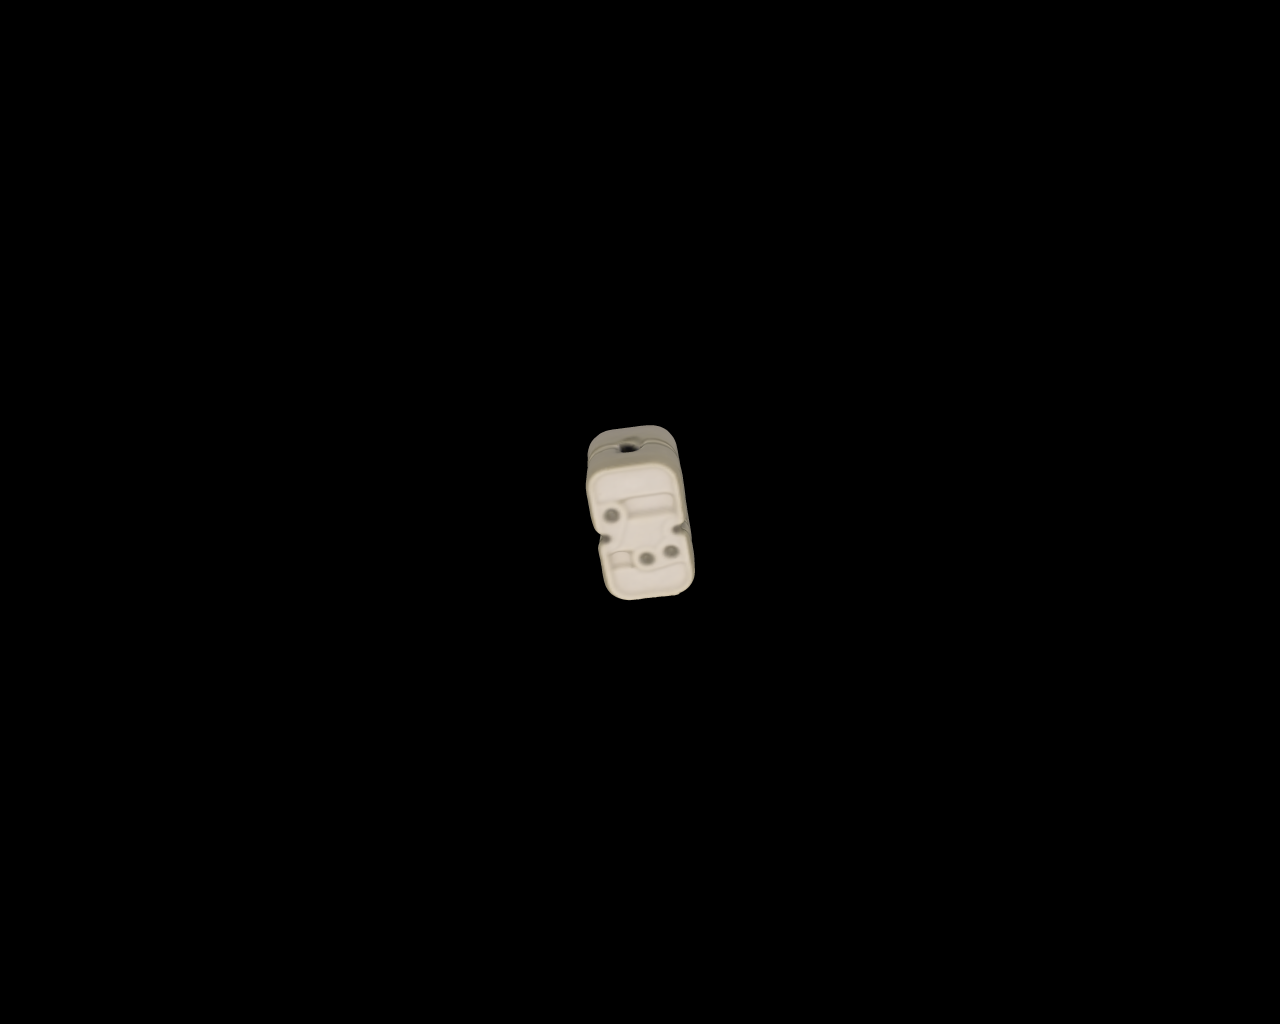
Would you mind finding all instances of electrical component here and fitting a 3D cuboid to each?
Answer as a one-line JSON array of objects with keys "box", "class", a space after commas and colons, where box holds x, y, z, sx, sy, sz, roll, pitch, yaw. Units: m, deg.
[{"box": [0.001, -0.003, 0.650, 0.054, 0.095, 0.059, -7, 32, 5], "class": "electrical component"}]
